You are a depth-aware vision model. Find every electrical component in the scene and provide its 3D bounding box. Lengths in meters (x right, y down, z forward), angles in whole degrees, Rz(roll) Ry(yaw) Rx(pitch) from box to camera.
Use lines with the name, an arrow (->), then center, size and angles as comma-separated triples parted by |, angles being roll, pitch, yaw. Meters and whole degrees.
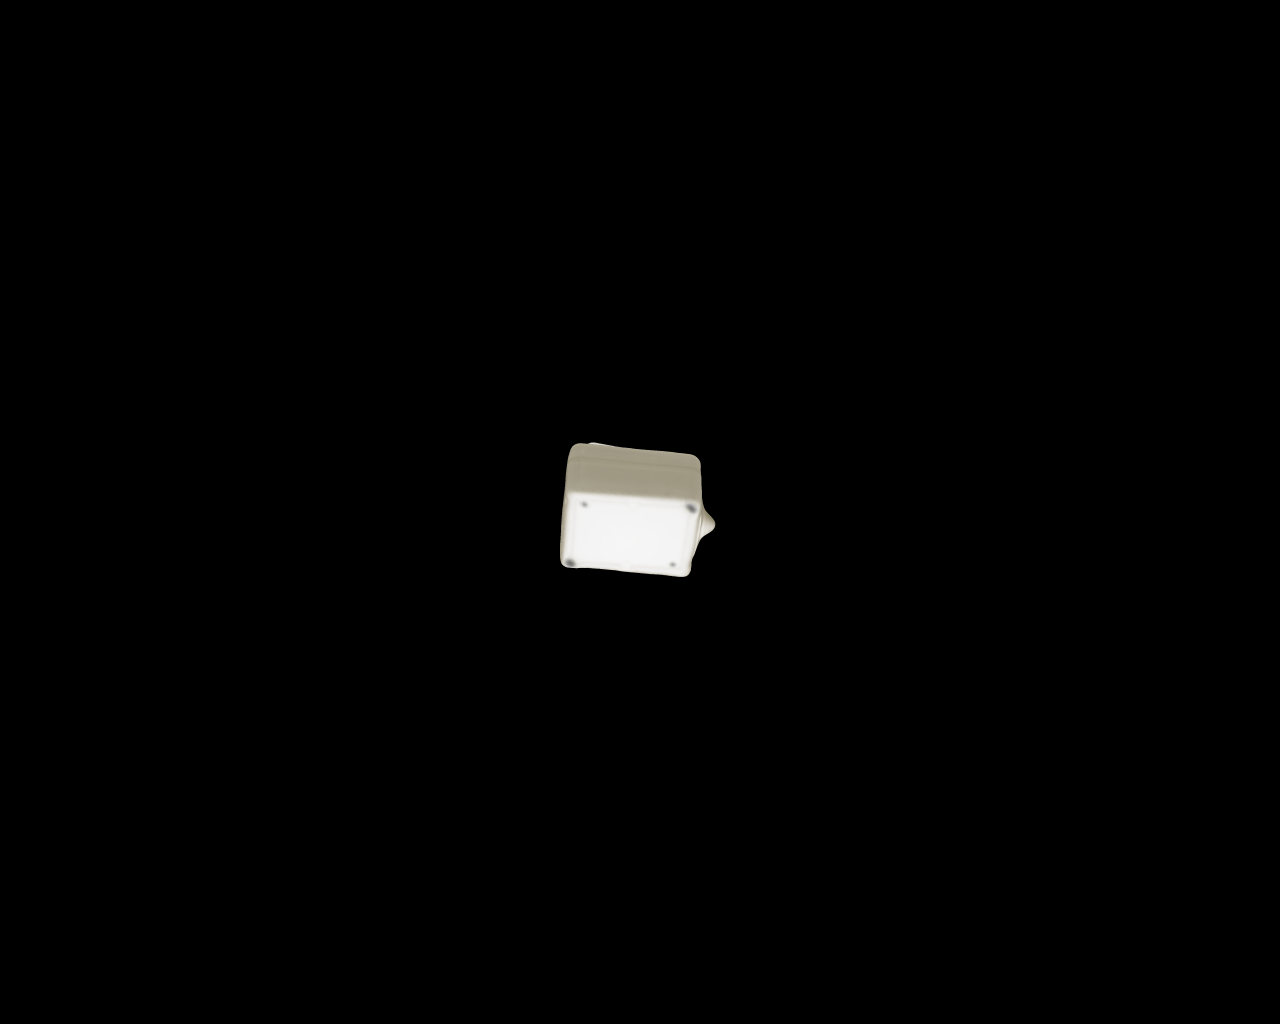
electrical component -> 0.001, -0.003, 0.650 | 0.096, 0.061, 0.061 | 5, 37, -4
